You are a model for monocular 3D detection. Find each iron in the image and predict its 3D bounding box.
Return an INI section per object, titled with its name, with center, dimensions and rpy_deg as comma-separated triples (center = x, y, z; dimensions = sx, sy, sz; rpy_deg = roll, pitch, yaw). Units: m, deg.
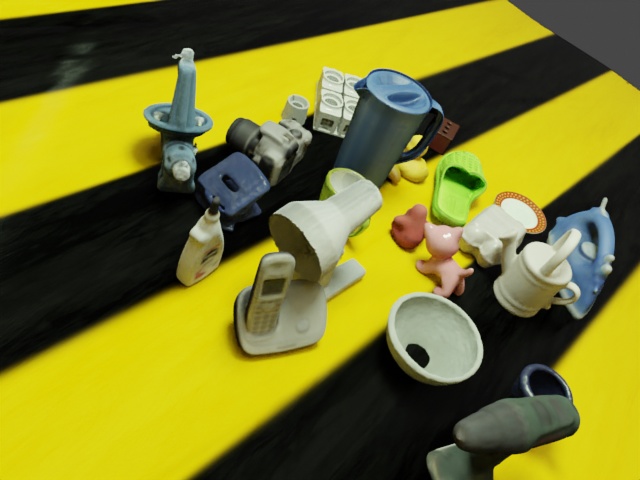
[iron]
center = 0.564, 0.031, 1.190
dimensions = 0.118, 0.141, 0.258
rpy_deg = 21, 45, -5

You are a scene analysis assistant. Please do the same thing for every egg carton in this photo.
[egg carton]
center = 0.356, -0.008, 1.184
dimensions = 0.107, 0.069, 0.151
rpy_deg = 41, 47, 15

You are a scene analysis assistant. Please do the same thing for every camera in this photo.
[camera]
center = -0.104, -0.197, 1.128
dimensions = 0.136, 0.100, 0.143
rpy_deg = 33, 45, 7

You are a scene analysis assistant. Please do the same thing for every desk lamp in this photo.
[desk lamp]
center = 0.008, 0.003, 0.918
dimensions = 0.204, 0.213, 0.117
rpy_deg = -29, 66, -39

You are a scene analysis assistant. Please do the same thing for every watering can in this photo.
[watering can]
center = 0.409, 0.049, 1.068
dimensions = 0.173, 0.194, 0.101
rpy_deg = 23, 45, -3

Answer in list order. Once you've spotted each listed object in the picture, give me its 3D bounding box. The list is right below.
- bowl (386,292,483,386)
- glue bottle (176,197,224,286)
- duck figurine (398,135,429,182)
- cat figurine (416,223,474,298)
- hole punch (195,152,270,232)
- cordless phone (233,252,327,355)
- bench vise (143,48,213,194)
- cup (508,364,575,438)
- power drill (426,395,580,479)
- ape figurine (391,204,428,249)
[bowl]
center = 0.176, 0.172, 0.938
dimensions = 0.168, 0.074, 0.167
rpy_deg = 13, 47, -13
[glue bottle]
center = -0.174, -0.003, 0.872
dimensions = 0.037, 0.173, 0.078
rpy_deg = 37, 46, 11
[duck figurine]
center = 0.211, -0.189, 1.270
dimensions = 0.078, 0.086, 0.104
rpy_deg = -13, 57, -32
[cat figurine]
center = 0.236, 0.028, 1.064
dimensions = 0.067, 0.117, 0.127
rpy_deg = -15, 58, -33
[hole punch]
center = -0.155, -0.088, 1.013
dimensions = 0.101, 0.091, 0.108
rpy_deg = -27, 65, -39
[cordless phone]
center = -0.046, 0.084, 0.841
dimensions = 0.148, 0.185, 0.094
rpy_deg = -7, 54, -29
[bench vise]
center = -0.229, -0.201, 0.992
dimensions = 0.122, 0.219, 0.207
rpy_deg = -13, 57, -32
[cup]
center = 0.346, 0.270, 0.912
dimensions = 0.092, 0.095, 0.117
rpy_deg = -10, 55, -30
[power drill]
center = 0.233, 0.278, 0.774
dimensions = 0.230, 0.208, 0.075
rpy_deg = -6, 53, -28
[ape figurine]
center = 0.183, -0.034, 1.114
dimensions = 0.078, 0.092, 0.076
rpy_deg = 22, 45, -4
